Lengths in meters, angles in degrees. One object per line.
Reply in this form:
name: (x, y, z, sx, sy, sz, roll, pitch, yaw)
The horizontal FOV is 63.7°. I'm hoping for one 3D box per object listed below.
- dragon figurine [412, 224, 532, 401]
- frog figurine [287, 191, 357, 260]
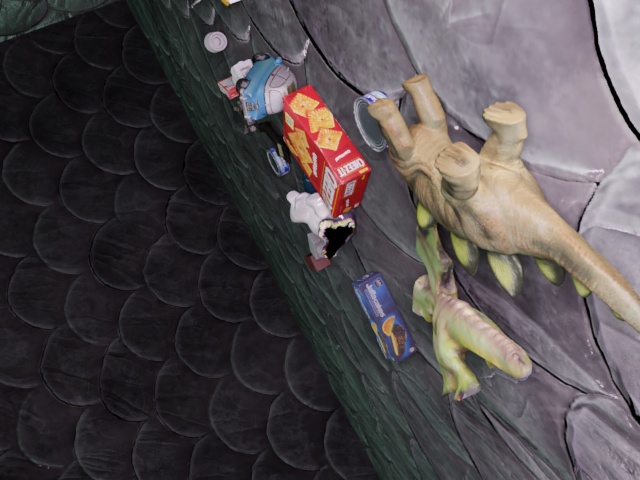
dragon figurine: (0.182, 0.084, 0.721, 0.122, 0.246, 0.404, -21, -18, -4)
frog figurine: (0.003, -0.057, 1.134, 0.162, 0.123, 0.135, 53, 1, 40)
